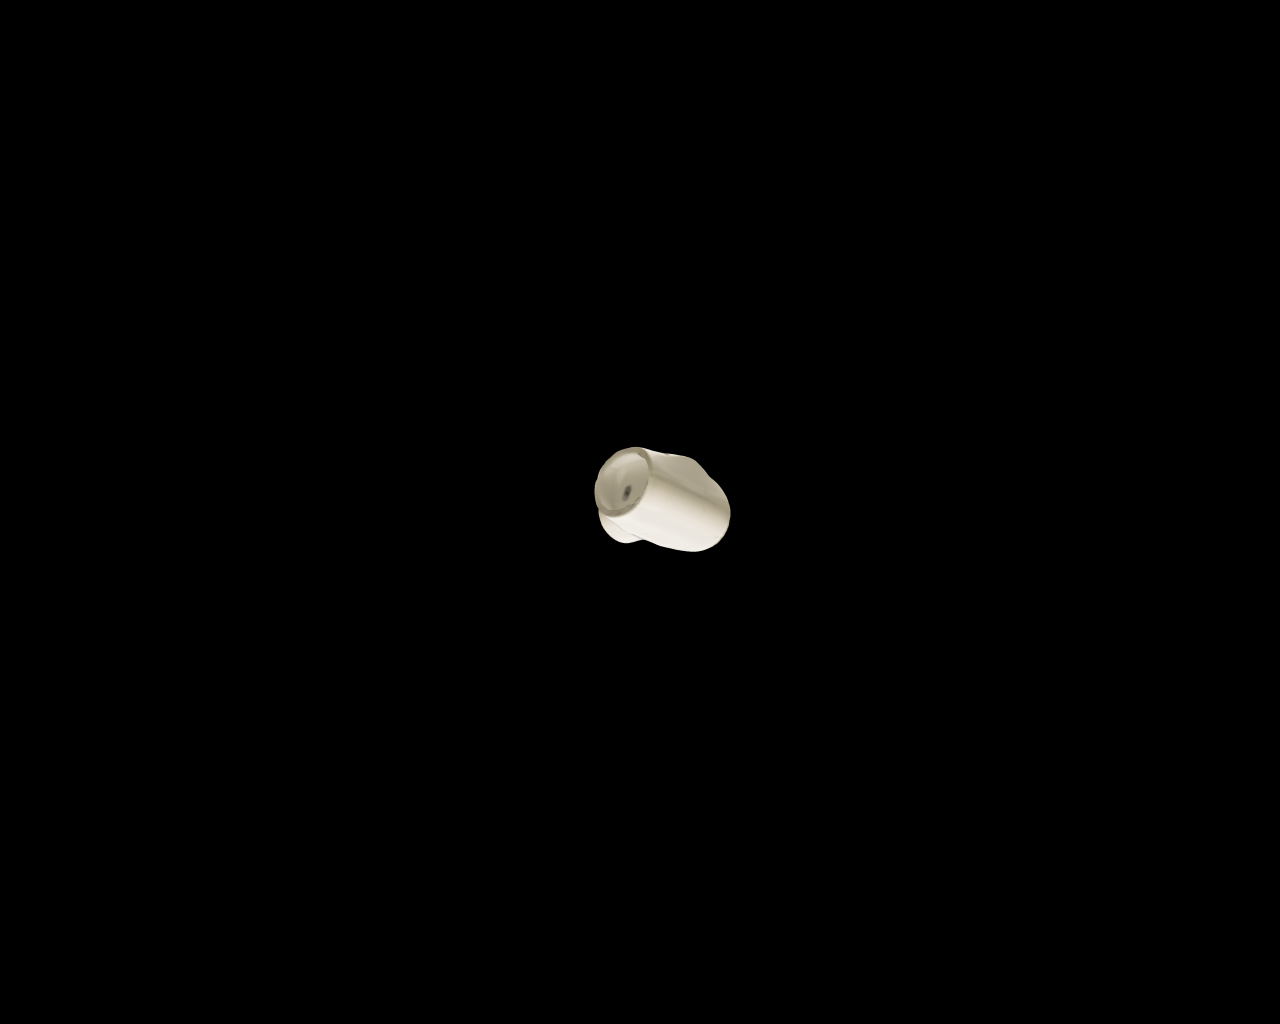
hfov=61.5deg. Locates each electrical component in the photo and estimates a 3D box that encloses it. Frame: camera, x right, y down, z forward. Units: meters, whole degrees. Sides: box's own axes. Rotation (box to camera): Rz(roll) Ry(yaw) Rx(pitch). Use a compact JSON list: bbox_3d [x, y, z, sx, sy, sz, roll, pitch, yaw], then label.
[{"bbox_3d":[0.001,-0.003,0.650,0.079,0.043,0.077,-17,-27,37],"label":"electrical component"}]
